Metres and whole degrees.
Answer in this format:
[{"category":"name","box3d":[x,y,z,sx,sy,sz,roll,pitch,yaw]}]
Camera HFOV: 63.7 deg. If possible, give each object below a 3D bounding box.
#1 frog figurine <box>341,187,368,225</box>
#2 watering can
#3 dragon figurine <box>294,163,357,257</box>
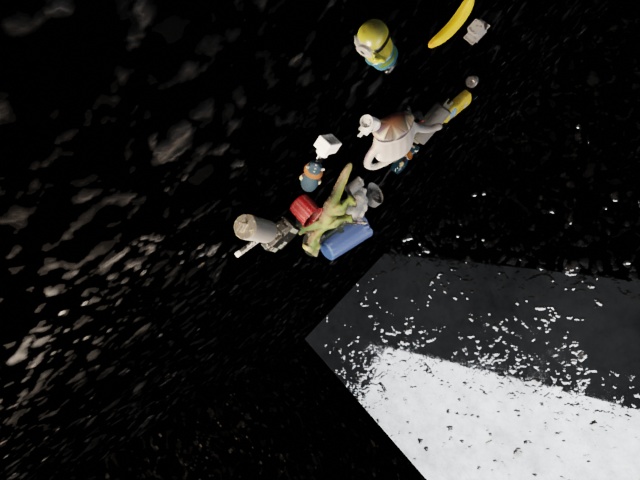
[{"category":"frog figurine","box3d":[0.134,-0.144,2.132,0.137,0.160,0.122,3,-7,-19]},{"category":"watering can","box3d":[0.297,-0.375,1.826,0.349,0.105,0.220,-34,-24,-9]},{"category":"dragon figurine","box3d":[0.006,-0.097,1.927,0.245,0.400,0.124,-28,53,-29]}]
